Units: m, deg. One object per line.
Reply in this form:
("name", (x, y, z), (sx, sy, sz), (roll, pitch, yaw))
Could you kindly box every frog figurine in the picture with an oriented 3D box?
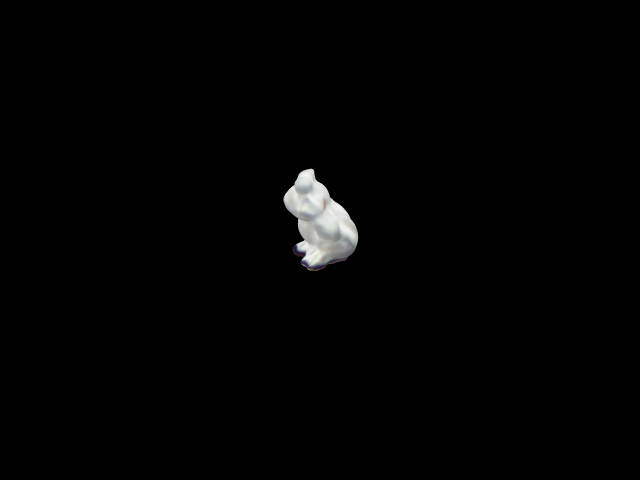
("frog figurine", (0.003, -0.043, 0.850), (0.123, 0.157, 0.140), (1, 21, 2))
